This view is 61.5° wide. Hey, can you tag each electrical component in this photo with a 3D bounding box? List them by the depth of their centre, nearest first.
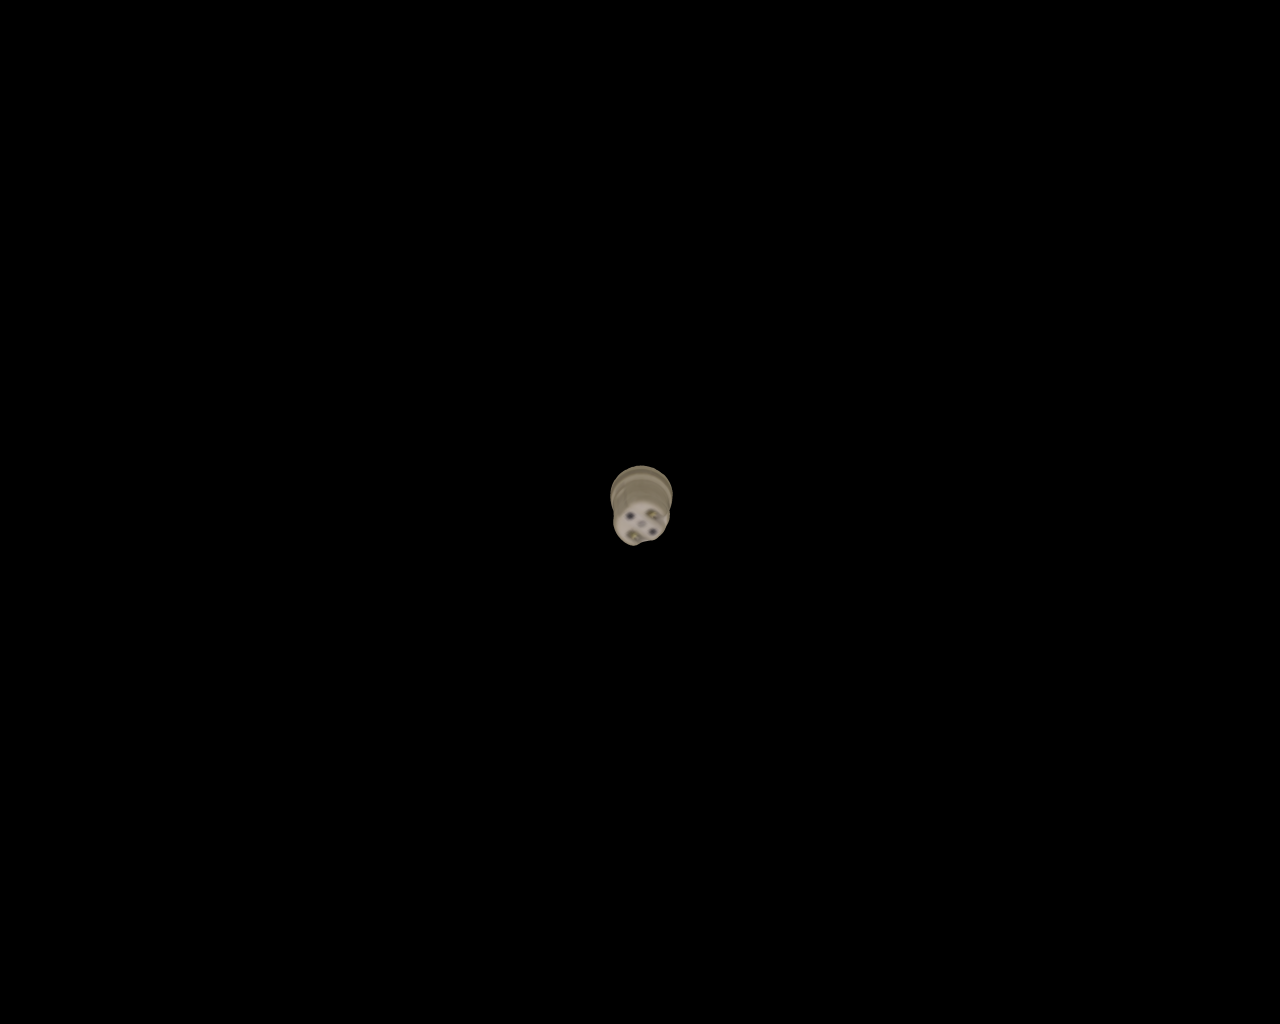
[{"bbox_3d":[0.001,-0.003,0.650,0.040,0.040,0.046,0,25,0],"label":"electrical component"}]
